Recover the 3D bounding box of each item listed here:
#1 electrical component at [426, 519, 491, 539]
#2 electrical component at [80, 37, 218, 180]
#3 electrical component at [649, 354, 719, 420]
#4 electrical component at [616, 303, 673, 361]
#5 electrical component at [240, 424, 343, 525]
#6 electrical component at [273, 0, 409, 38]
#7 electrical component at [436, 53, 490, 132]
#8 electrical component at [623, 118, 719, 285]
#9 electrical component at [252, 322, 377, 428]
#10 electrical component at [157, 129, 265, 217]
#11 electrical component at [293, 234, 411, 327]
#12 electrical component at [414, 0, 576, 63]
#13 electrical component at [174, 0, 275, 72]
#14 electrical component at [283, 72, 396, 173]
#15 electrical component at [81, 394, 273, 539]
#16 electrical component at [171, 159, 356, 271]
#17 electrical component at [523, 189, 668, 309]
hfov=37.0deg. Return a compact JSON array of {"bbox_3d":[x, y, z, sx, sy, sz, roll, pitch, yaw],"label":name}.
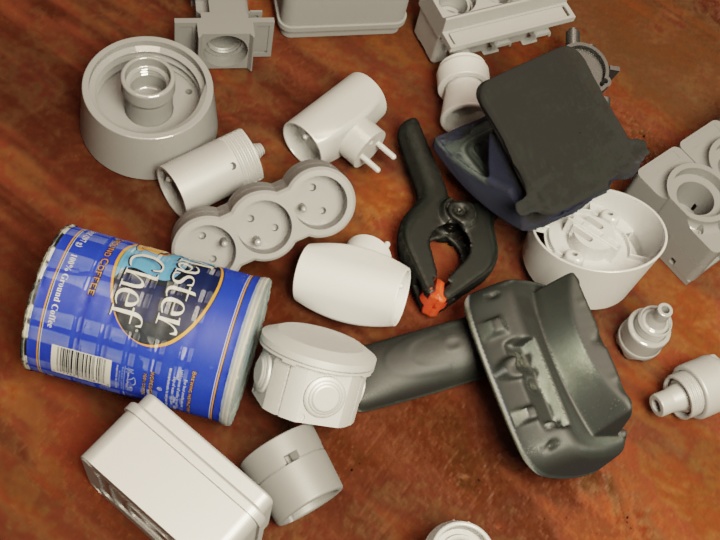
[{"bbox_3d":[0.061,0.191,0.699,0.048,0.055,0.066,34,61,9],"label":"electrical component"},{"bbox_3d":[-0.163,-0.131,0.832,0.108,0.060,0.108,4,61,-7],"label":"electrical component"},{"bbox_3d":[0.244,0.090,0.793,0.062,0.043,0.043,-18,66,-18],"label":"electrical component"},{"bbox_3d":[0.217,0.043,0.803,0.035,0.061,0.035,4,61,-7],"label":"electrical component"},{"bbox_3d":[-0.044,0.136,0.712,0.055,0.055,0.047,-25,72,-22],"label":"electrical component"},{"bbox_3d":[-0.018,-0.246,0.923,0.113,0.057,0.078,-5,63,-13],"label":"electrical component"},{"bbox_3d":[0.087,-0.146,0.894,0.045,0.045,0.055,2,61,-9],"label":"electrical component"},{"bbox_3d":[0.298,-0.070,0.880,0.150,0.061,0.089,-32,71,-24],"label":"electrical component"},{"bbox_3d":[-0.033,0.069,0.730,0.080,0.080,0.051,15,100,-2],"label":"electrical component"},{"bbox_3d":[-0.109,-0.076,0.822,0.081,0.043,0.043,-30,70,-23],"label":"electrical component"},{"bbox_3d":[0.000,0.000,0.797,0.077,0.043,0.079,14,40,13],"label":"electrical component"},{"bbox_3d":[0.112,-0.224,0.930,0.121,0.063,0.078,-18,66,-18],"label":"electrical component"},{"bbox_3d":[-0.114,-0.201,0.891,0.081,0.042,0.063,-3,59,-12],"label":"electrical component"},{"bbox_3d":[-0.007,-0.109,0.857,0.079,0.043,0.077,42,63,13],"label":"electrical component"},{"bbox_3d":[-0.114,0.141,0.683,0.113,0.078,0.057,38,65,11],"label":"electrical component"},{"bbox_3d":[-0.074,-0.039,0.797,0.138,0.073,0.052,-24,107,-4],"label":"electrical component"},{"bbox_3d":[0.177,-0.020,0.826,0.099,0.064,0.099,7,50,-8],"label":"electrical component"}]
